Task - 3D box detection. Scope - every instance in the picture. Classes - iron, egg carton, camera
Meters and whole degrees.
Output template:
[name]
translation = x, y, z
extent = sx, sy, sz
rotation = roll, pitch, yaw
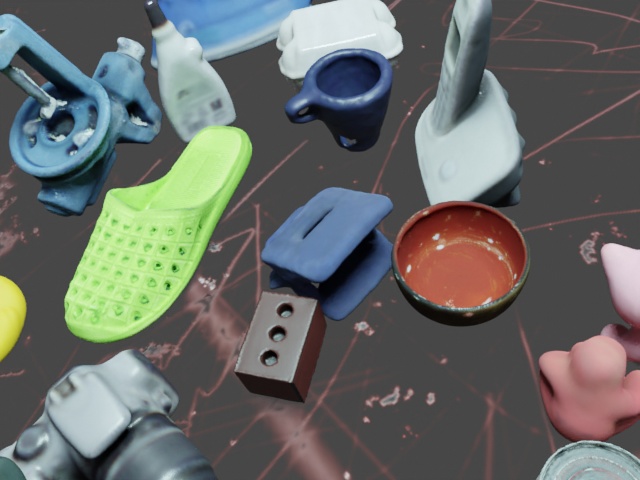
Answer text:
[iron]
translation = -0.128, -0.334, 0.754
extent = 0.258, 0.142, 0.118
rotation = -29, 54, -9
[egg carton]
translation = 0.022, -0.239, 0.701
extent = 0.150, 0.069, 0.107
rotation = -12, 53, 3
[camera]
translation = -0.154, 0.169, 0.426
extent = 0.136, 0.101, 0.143
rotation = 33, 67, 29

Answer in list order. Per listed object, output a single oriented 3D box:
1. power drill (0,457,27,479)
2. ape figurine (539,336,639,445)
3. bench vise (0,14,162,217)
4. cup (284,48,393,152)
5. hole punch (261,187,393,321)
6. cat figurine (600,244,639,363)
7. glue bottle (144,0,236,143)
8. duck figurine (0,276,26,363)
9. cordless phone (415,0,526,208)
[power drill]
translation = -0.264, 0.223, 0.342
extent = 0.230, 0.209, 0.075
rotation = -30, 55, -10
[ape figurine]
translation = 0.195, 0.100, 0.409
extent = 0.077, 0.092, 0.076
rotation = 31, 66, 29
[bench vise]
translation = -0.274, -0.161, 0.612
extent = 0.121, 0.220, 0.207
rotation = -1, 55, 11
[cup]
translation = 0.024, -0.135, 0.610
extent = 0.118, 0.095, 0.091
rotation = -28, 54, -9
[hole punch]
translation = 0.005, 0.002, 0.518
extent = 0.100, 0.091, 0.109
rotation = 31, 66, 29
[cat figurine]
translation = 0.253, 0.060, 0.409
extent = 0.067, 0.118, 0.127
rotation = -19, 53, -2
[glue bottle]
translation = -0.153, -0.188, 0.635
extent = 0.078, 0.173, 0.037
rotation = -27, 54, -8
[duck figurine]
translation = -0.338, 0.072, 0.542
extent = 0.077, 0.086, 0.104
rotation = 8, 57, 17
[cordless phone]
translation = 0.136, -0.122, 0.521
extent = 0.094, 0.185, 0.147
rotation = -11, 53, 4
